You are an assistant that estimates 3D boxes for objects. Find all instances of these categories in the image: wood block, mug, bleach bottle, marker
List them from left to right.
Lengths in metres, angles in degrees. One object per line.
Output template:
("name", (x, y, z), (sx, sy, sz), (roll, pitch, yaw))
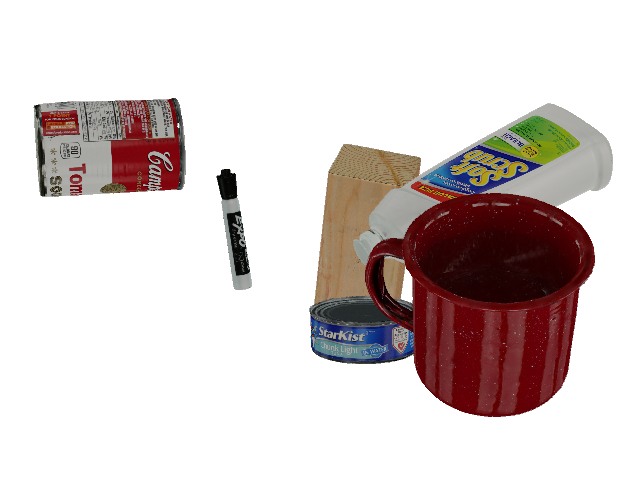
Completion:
("marker", (-0.085, -0.011, 1.049), (0.020, 0.121, 0.020), (-7, 16, 2))
("wood block", (0.050, 0.010, 1.187), (0.090, 0.206, 0.090), (11, 27, 9))
("mug", (0.077, 0.032, 0.548), (0.117, 0.081, 0.093), (13, 40, 20))
("bleach bottle", (0.147, -0.040, 1.006), (0.250, 0.068, 0.103), (-28, 46, -18))

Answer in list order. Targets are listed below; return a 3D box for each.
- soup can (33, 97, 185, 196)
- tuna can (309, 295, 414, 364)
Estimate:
("soup can", (-0.153, -0.068, 0.773), (0.102, 0.068, 0.069), (-4, 1, -15))
("tuna can", (0.034, 0.070, 0.843), (0.086, 0.034, 0.086), (-1, 11, 0))
